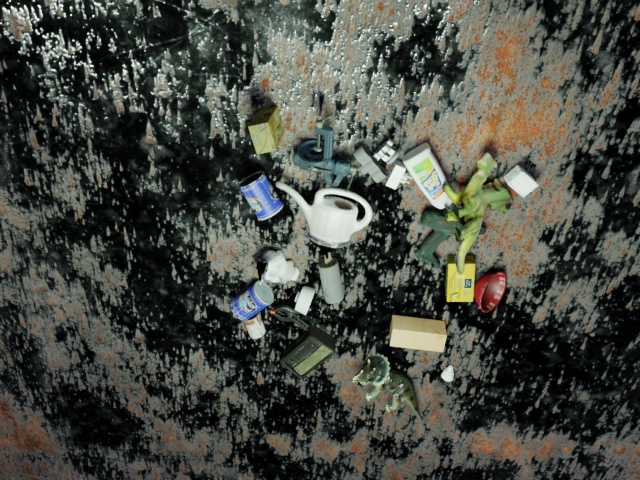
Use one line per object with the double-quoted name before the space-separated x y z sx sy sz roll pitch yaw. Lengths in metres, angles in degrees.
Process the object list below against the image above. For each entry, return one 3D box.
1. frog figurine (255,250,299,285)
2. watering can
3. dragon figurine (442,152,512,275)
"frog figurine" -0.157 0.101 1.951 0.160 0.124 0.135 -4 117 -32
"watering can" 0.005 -0.091 1.800 0.348 0.106 0.219 12 121 0
"dragon figurine" 0.535 -0.094 1.702 0.243 0.124 0.402 -18 117 -10
